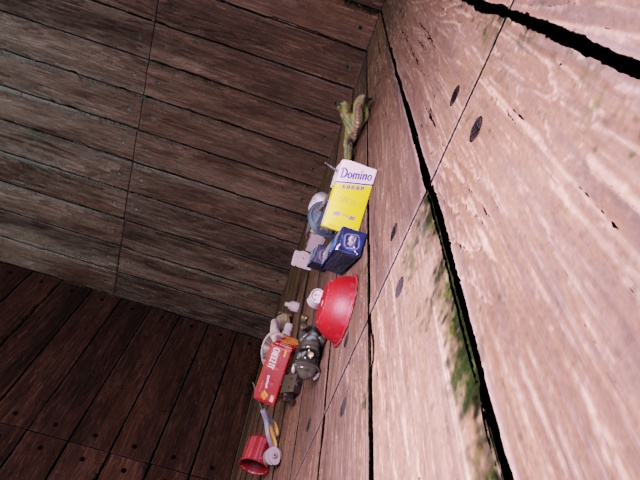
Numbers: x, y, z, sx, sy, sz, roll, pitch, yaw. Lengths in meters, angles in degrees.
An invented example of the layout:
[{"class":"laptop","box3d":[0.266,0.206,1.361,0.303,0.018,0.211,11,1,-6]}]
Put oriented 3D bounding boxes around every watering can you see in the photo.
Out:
[{"class":"watering can","box3d":[-0.189,0.495,2.084,0.222,0.104,0.351,132,142,-75]}]

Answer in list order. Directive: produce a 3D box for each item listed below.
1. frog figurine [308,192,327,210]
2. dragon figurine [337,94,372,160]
[{"class":"frog figurine","box3d":[0.006,-0.094,1.867,0.135,0.122,0.163,-39,16,45]},{"class":"dragon figurine","box3d":[0.126,-0.394,1.889,0.413,0.122,0.241,-92,2,-82]}]
